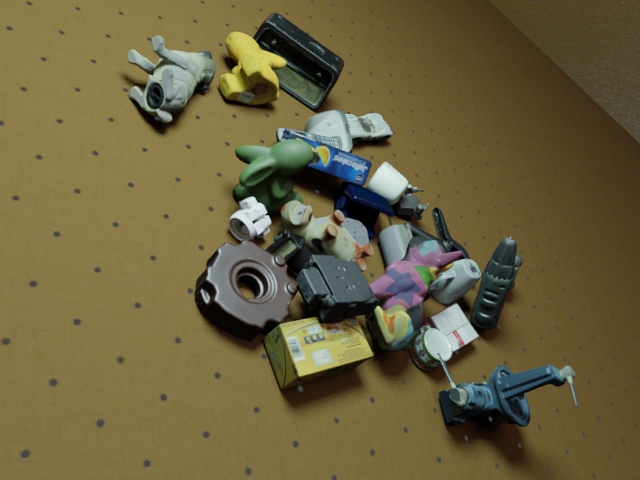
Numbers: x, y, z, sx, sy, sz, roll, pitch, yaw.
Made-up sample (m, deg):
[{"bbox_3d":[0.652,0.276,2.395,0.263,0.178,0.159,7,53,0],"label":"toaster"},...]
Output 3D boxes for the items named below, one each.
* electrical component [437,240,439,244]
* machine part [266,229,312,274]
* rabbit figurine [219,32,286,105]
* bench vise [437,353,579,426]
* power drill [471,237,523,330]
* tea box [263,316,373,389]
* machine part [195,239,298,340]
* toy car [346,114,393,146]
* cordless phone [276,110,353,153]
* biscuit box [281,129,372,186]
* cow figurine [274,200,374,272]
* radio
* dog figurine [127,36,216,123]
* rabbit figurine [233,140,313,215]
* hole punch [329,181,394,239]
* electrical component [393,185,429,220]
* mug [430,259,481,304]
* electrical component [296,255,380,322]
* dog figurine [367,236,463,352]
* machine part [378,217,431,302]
[{"bbox_3d":[0.241,0.038,1.222,0.048,0.119,0.074,-11,91,-3],"label":"electrical component"},{"bbox_3d":[-0.037,0.045,1.024,0.139,0.084,0.039,40,18,-17],"label":"machine part"},{"bbox_3d":[-0.154,-0.406,1.238,0.162,0.122,0.173,-4,60,-44],"label":"rabbit figurine"},{"bbox_3d":[0.356,0.285,1.023,0.223,0.241,0.129,34,39,-34],"label":"bench vise"},{"bbox_3d":[0.420,0.082,1.245,0.086,0.231,0.207,17,20,16],"label":"power drill"},{"bbox_3d":[-0.002,0.188,0.939,0.169,0.068,0.098,-2,60,-39],"label":"tea box"},{"bbox_3d":[-0.126,0.083,0.936,0.179,0.056,0.179,19,50,-24],"label":"machine part"},{"bbox_3d":[0.114,-0.289,1.393,0.202,0.056,0.073,-14,68,-42],"label":"toy car"},{"bbox_3d":[-0.023,-0.245,1.244,0.184,0.088,0.147,8,54,-27],"label":"cordless phone"},{"bbox_3d":[0.011,-0.178,1.169,0.202,0.059,0.063,17,11,-20],"label":"biscuit box"},{"bbox_3d":[-0.002,-0.003,1.062,0.194,0.127,0.085,45,42,-21],"label":"cow figurine"},{"bbox_3d":[-0.062,-0.438,1.321,0.229,0.131,0.073,31,43,-14],"label":"radio"},{"bbox_3d":[-0.279,-0.315,1.105,0.190,0.121,0.172,-6,95,-58],"label":"dog figurine"},{"bbox_3d":[-0.091,-0.140,1.047,0.159,0.170,0.121,6,55,-34],"label":"rabbit figurine"},{"bbox_3d":[0.096,-0.081,1.204,0.142,0.092,0.116,18,45,-20],"label":"hole punch"},{"bbox_3d":[0.222,-0.094,1.318,0.078,0.045,0.102,8,41,-15],"label":"electrical component"},{"bbox_3d":[0.300,0.086,1.212,0.109,0.107,0.081,9,52,-34],"label":"mug"},{"bbox_3d":[0.025,0.085,0.957,0.134,0.058,0.115,3,42,-39],"label":"electrical component"},{"bbox_3d":[0.186,0.097,1.046,0.219,0.108,0.191,-24,69,-7],"label":"dog figurine"},{"bbox_3d":[0.183,0.054,1.171,0.079,0.079,0.243,7,54,-33],"label":"machine part"}]
